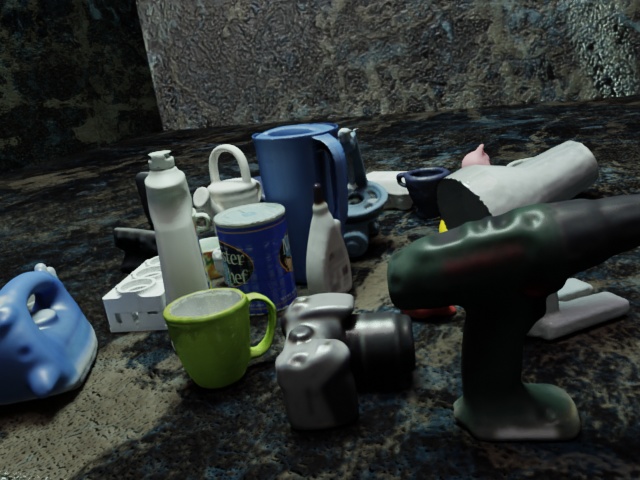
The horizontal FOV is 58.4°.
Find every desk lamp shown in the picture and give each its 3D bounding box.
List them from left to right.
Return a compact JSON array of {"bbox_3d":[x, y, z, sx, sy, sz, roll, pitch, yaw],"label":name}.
[{"bbox_3d":[0.247,0.001,0.668,0.203,0.214,0.117,-13,19,-17],"label":"desk lamp"}]

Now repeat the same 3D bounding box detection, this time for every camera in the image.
[{"bbox_3d":[0.030,0.112,0.598,0.136,0.101,0.143,-6,18,6],"label":"camera"}]

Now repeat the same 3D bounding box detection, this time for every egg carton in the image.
[{"bbox_3d":[0.150,-0.110,1.271,0.149,0.069,0.107,2,21,27],"label":"egg carton"}]

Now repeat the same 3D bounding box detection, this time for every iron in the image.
[{"bbox_3d":[-0.356,0.100,0.720,0.118,0.141,0.258,-9,18,-5],"label":"iron"}]

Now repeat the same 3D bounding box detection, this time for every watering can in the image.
[{"bbox_3d":[-0.177,-0.093,1.147,0.100,0.194,0.173,-3,19,12],"label":"watering can"}]

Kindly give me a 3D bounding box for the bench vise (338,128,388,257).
[{"bbox_3d":[0.051,-0.099,1.035,0.121,0.220,0.207,-9,18,-5],"label":"bench vise"}]

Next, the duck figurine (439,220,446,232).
[{"bbox_3d":[0.248,-0.039,0.992,0.078,0.086,0.104,-15,20,-22],"label":"duck figurine"}]

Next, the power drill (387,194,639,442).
[{"bbox_3d":[0.178,0.067,0.501,0.229,0.208,0.075,-4,19,10],"label":"power drill"}]

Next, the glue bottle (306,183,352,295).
[{"bbox_3d":[0.008,0.003,0.819,0.037,0.173,0.078,6,23,35],"label":"glue bottle"}]

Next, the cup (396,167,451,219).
[{"bbox_3d":[0.206,-0.092,1.154,0.117,0.095,0.092,8,24,39],"label":"cup"}]

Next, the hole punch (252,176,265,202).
[{"bbox_3d":[-0.110,-0.098,1.301,0.100,0.091,0.109,1,20,23],"label":"hole punch"}]

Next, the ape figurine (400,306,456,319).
[{"bbox_3d":[0.136,0.052,0.751,0.076,0.092,0.078,-6,18,4],"label":"ape figurine"}]

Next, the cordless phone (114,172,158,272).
[{"bbox_3d":[-0.317,-0.036,1.045,0.147,0.185,0.094,4,22,31],"label":"cordless phone"}]

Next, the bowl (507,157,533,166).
[{"bbox_3d":[0.467,-0.120,1.168,0.167,0.075,0.167,-7,18,2],"label":"bowl"}]

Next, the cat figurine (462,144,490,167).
[{"bbox_3d":[0.334,-0.142,1.217,0.067,0.118,0.128,-2,19,16],"label":"cat figurine"}]
